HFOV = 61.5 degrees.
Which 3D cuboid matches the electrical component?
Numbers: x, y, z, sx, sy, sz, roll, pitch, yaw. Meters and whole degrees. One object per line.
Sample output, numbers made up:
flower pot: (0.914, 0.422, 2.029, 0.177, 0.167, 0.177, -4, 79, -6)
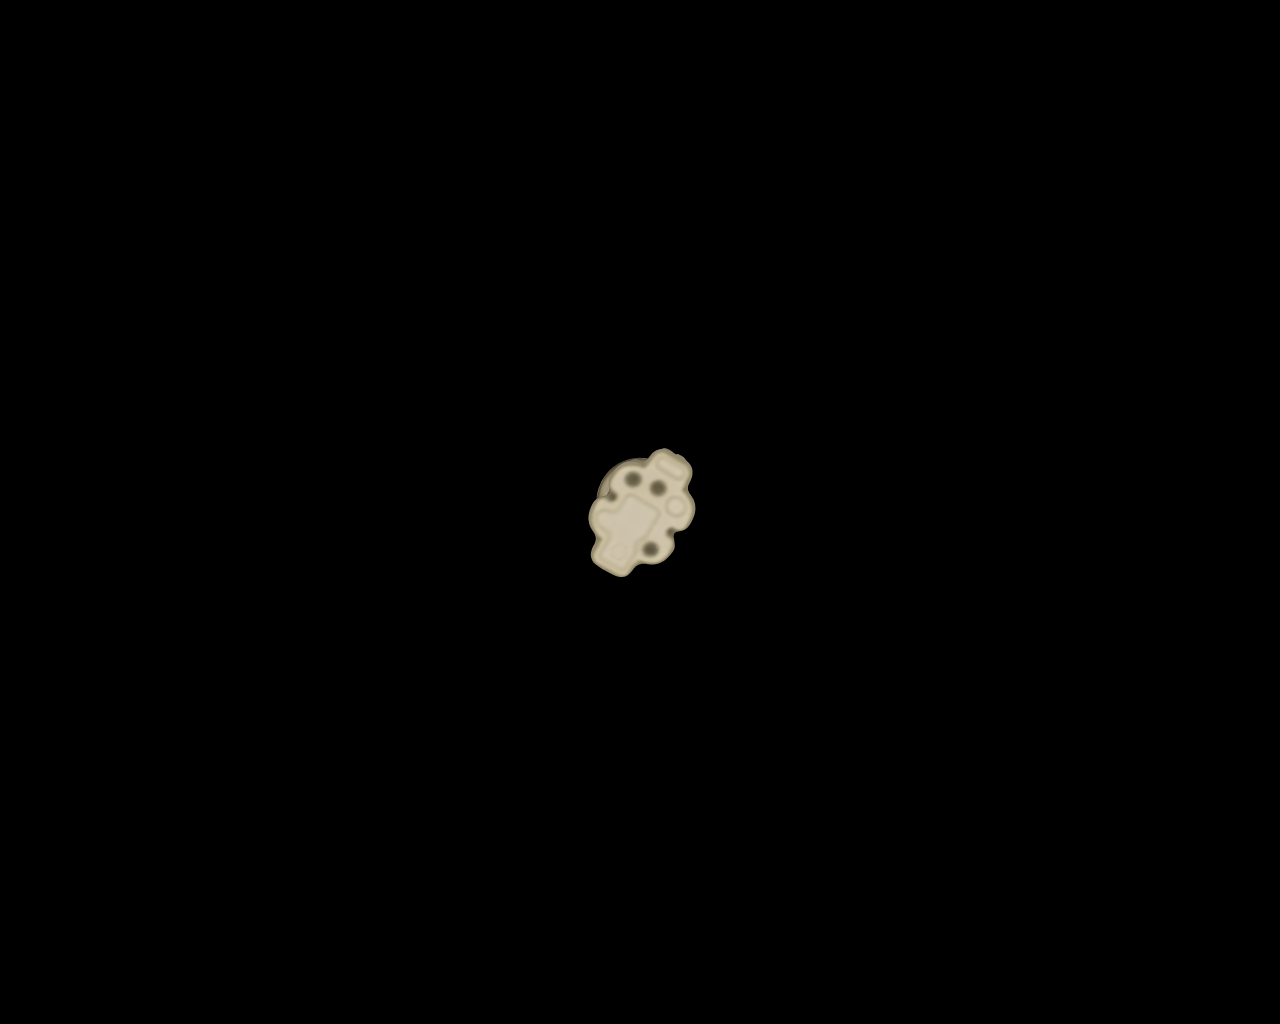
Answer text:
electrical component: (0.001, -0.003, 0.650, 0.058, 0.078, 0.057, 31, 8, -5)
